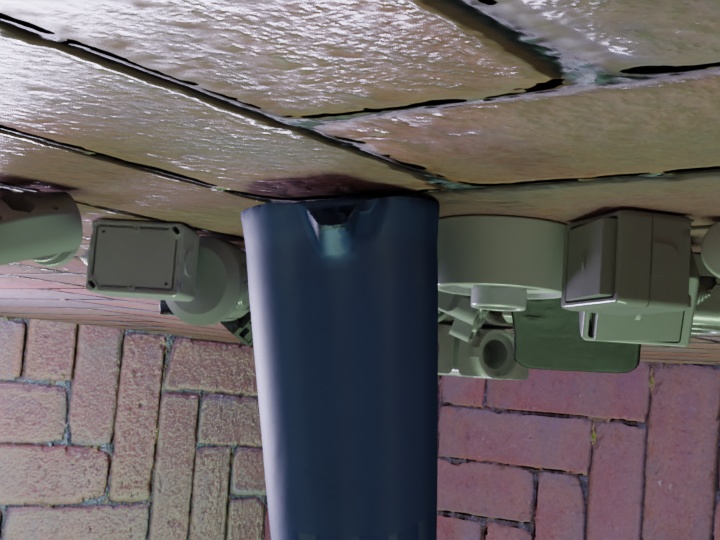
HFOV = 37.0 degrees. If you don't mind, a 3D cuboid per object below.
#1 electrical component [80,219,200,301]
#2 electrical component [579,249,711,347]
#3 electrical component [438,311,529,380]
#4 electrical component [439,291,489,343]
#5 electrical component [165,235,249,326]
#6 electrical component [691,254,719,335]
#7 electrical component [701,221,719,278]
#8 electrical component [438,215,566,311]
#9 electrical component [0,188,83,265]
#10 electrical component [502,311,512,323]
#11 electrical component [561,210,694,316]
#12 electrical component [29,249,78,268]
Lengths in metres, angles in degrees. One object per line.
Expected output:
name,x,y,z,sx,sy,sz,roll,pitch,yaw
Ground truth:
electrical component,-0.190,-0.007,0.922,0.096,0.061,0.061,3,174,8
electrical component,0.215,0.019,0.807,0.096,0.061,0.061,3,-153,8
electrical component,0.091,0.056,1.119,0.186,0.105,0.060,7,173,-27
electrical component,0.083,0.015,0.916,0.057,0.078,0.058,24,180,16
electrical component,-0.134,0.010,0.971,0.080,0.080,0.051,1,179,23
electrical component,0.278,0.022,0.898,0.054,0.059,0.095,4,174,4
electrical component,0.252,-0.010,0.713,0.040,0.040,0.078,1,173,28
electrical component,0.104,-0.001,0.795,0.108,0.060,0.108,4,174,0
electrical component,-0.251,-0.035,0.768,0.077,0.043,0.079,-15,-147,-37
electrical component,0.184,0.029,1.074,0.077,0.047,0.066,4,173,11
electrical component,0.172,-0.003,0.727,0.061,0.061,0.096,6,174,-16
electrical component,-0.255,-0.026,0.875,0.045,0.045,0.055,5,174,-5
